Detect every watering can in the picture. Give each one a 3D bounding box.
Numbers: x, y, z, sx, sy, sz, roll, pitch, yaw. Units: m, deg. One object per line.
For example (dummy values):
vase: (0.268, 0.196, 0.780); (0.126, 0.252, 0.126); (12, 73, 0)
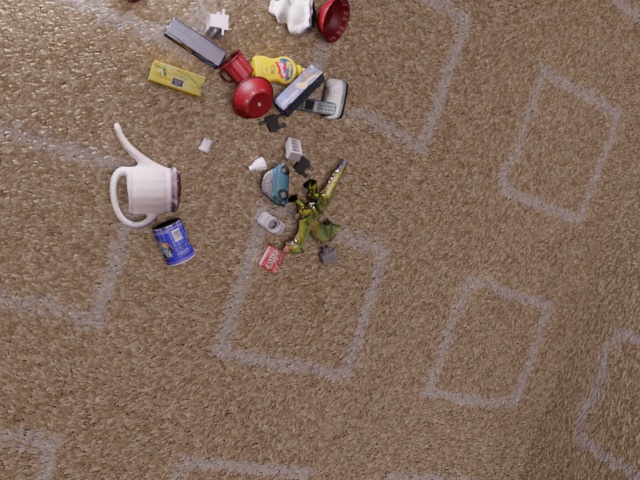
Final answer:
watering can: (-0.575, -0.207, 1.702); (0.225, 0.105, 0.344); (-3, 102, -23)

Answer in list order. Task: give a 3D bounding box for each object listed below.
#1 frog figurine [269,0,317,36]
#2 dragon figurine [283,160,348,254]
frog figurine: (-0.095, -0.789, 1.810); (0.159, 0.125, 0.135); (5, 112, 13)
dragon figurine: (0.006, -0.100, 1.986); (0.414, 0.123, 0.238); (-42, 131, -16)
